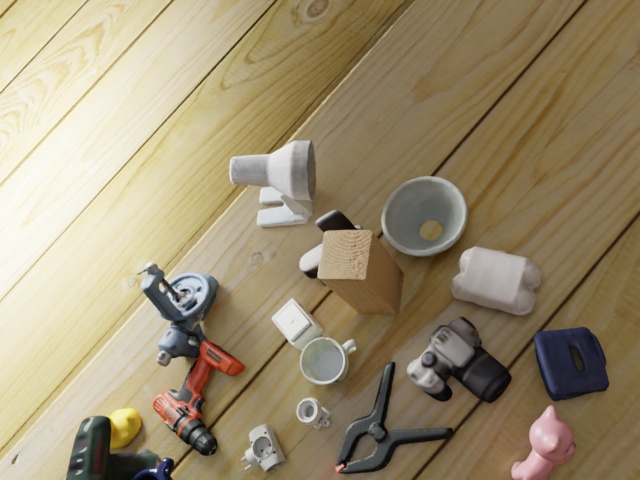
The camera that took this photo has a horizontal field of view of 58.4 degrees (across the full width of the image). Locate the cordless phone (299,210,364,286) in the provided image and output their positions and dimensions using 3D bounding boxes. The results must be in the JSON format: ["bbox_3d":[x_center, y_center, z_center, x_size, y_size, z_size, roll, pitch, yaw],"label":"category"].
[{"bbox_3d":[0.010,0.004,1.116,0.147,0.186,0.094,-32,58,8],"label":"cordless phone"}]

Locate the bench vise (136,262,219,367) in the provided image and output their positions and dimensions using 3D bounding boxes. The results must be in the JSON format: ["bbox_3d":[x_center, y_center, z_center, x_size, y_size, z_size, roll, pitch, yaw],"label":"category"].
[{"bbox_3d":[-0.290,0.144,1.164,0.121,0.220,0.207,-12,63,19],"label":"bench vise"}]

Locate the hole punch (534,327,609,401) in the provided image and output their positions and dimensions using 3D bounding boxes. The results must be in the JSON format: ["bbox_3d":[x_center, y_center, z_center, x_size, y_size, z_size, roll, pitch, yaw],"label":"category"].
[{"bbox_3d":[0.400,0.193,0.913,0.101,0.091,0.108,-18,61,16],"label":"hole punch"}]

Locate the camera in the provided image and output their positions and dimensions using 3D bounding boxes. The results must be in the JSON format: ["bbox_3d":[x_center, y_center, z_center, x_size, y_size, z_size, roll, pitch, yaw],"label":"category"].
[{"bbox_3d":[0.239,0.219,0.966,0.143,0.101,0.136,-48,58,-3],"label":"camera"}]

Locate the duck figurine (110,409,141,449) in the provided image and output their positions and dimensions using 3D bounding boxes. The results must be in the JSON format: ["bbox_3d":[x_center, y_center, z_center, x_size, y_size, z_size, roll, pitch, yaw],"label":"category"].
[{"bbox_3d":[-0.436,0.390,1.195,0.104,0.086,0.077,-32,58,7],"label":"duck figurine"}]

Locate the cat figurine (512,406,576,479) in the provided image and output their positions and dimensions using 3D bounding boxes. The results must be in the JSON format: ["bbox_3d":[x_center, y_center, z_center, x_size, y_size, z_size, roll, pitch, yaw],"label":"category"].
[{"bbox_3d":[0.340,0.321,0.865,0.067,0.118,0.128,29,81,32],"label":"cat figurine"}]

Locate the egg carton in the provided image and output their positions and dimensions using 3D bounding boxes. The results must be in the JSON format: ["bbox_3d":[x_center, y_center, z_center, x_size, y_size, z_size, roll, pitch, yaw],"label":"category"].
[{"bbox_3d":[0.313,0.072,1.019,0.149,0.070,0.107,13,73,28],"label":"egg carton"}]

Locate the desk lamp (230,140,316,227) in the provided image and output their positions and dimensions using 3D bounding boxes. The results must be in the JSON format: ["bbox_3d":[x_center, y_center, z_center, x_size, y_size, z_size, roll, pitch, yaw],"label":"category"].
[{"bbox_3d":[-0.080,-0.115,1.194,0.202,0.214,0.118,-6,65,21],"label":"desk lamp"}]

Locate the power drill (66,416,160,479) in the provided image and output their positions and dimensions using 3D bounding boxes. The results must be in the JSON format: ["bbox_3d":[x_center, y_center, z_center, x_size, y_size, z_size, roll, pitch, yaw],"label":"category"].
[{"bbox_3d":[-0.390,0.453,1.073,0.075,0.209,0.229,-22,60,14],"label":"power drill"}]

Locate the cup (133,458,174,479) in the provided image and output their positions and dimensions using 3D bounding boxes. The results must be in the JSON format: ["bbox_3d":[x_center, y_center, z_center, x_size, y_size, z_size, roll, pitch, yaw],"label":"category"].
[{"bbox_3d":[-0.297,0.473,1.090,0.091,0.095,0.118,20,76,30],"label":"cup"}]

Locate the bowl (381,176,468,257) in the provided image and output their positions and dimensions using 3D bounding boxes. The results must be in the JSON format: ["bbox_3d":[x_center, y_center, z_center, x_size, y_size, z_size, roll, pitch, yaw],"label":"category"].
[{"bbox_3d":[0.208,-0.035,1.112,0.167,0.075,0.167,-9,64,20],"label":"bowl"}]
